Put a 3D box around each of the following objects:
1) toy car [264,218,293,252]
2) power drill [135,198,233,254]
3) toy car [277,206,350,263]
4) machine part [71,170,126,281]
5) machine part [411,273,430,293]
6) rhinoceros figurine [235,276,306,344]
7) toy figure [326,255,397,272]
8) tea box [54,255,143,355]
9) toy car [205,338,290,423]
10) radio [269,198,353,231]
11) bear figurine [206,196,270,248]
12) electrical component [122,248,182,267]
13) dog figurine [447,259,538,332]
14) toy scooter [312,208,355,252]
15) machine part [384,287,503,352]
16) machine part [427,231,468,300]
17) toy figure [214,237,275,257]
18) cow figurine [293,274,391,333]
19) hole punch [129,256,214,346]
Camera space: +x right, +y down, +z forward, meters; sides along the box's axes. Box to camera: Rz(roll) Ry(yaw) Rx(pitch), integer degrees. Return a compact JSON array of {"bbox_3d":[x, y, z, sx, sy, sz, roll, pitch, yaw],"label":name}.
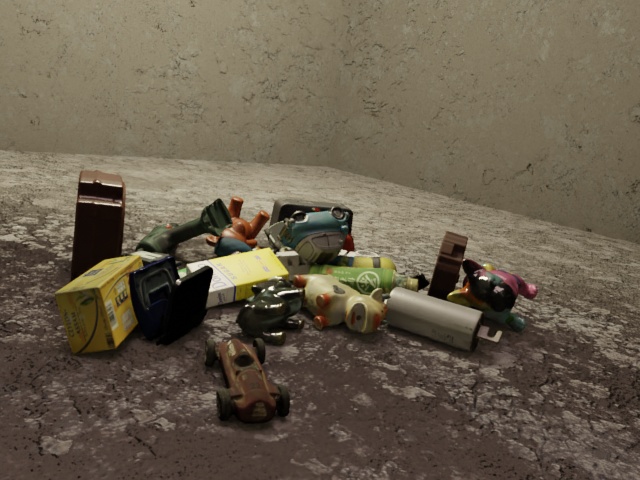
[{"bbox_3d":[-0.085,-0.002,1.333,0.073,0.056,0.202,-28,24,-8],"label":"toy car"},{"bbox_3d":[-0.311,-0.026,1.239,0.207,0.085,0.232,-15,15,15],"label":"power drill"},{"bbox_3d":[-0.002,-0.003,1.139,0.161,0.109,0.103,-5,58,-35],"label":"toy car"},{"bbox_3d":[-0.432,-0.027,1.047,0.087,0.200,0.202,5,13,-22],"label":"machine part"},{"bbox_3d":[0.193,0.112,1.155,0.084,0.039,0.139,-22,12,19],"label":"machine part"},{"bbox_3d":[-0.083,0.120,0.945,0.112,0.073,0.190,1,13,16],"label":"rhinoceros figurine"},{"bbox_3d":[0.079,0.072,1.183,0.180,0.089,0.082,11,20,9],"label":"toy figure"},{"bbox_3d":[-0.321,0.092,0.816,0.068,0.098,0.170,-9,12,2],"label":"tea box"},{"bbox_3d":[-0.103,0.177,0.723,0.089,0.053,0.202,0,16,-18],"label":"toy car"},{"bbox_3d":[-0.024,-0.042,1.511,0.229,0.131,0.073,3,16,-22],"label":"radio"},{"bbox_3d":[-0.208,-0.026,1.348,0.120,0.132,0.196,29,6,-4],"label":"bear figurine"},{"bbox_3d":[-0.340,0.054,1.096,0.119,0.047,0.075,12,14,15],"label":"electrical component"},{"bbox_3d":[0.319,0.095,1.066,0.219,0.108,0.192,21,6,-36],"label":"dog figurine"},{"bbox_3d":[0.016,-0.016,1.423,0.184,0.135,0.075,3,13,-26],"label":"toy scooter"},{"bbox_3d":[0.208,0.145,0.988,0.244,0.079,0.079,17,15,27],"label":"machine part"},{"bbox_3d":[0.275,0.068,1.158,0.056,0.179,0.179,15,15,15],"label":"machine part"},{"bbox_3d":[-0.166,0.035,1.242,0.154,0.064,0.058,20,-32,-20],"label":"toy figure"},{"bbox_3d":[0.043,0.119,0.994,0.127,0.085,0.195,-8,19,-31],"label":"cow figurine"},{"bbox_3d":[-0.239,0.092,0.849,0.092,0.115,0.142,17,17,13],"label":"hole punch"}]
